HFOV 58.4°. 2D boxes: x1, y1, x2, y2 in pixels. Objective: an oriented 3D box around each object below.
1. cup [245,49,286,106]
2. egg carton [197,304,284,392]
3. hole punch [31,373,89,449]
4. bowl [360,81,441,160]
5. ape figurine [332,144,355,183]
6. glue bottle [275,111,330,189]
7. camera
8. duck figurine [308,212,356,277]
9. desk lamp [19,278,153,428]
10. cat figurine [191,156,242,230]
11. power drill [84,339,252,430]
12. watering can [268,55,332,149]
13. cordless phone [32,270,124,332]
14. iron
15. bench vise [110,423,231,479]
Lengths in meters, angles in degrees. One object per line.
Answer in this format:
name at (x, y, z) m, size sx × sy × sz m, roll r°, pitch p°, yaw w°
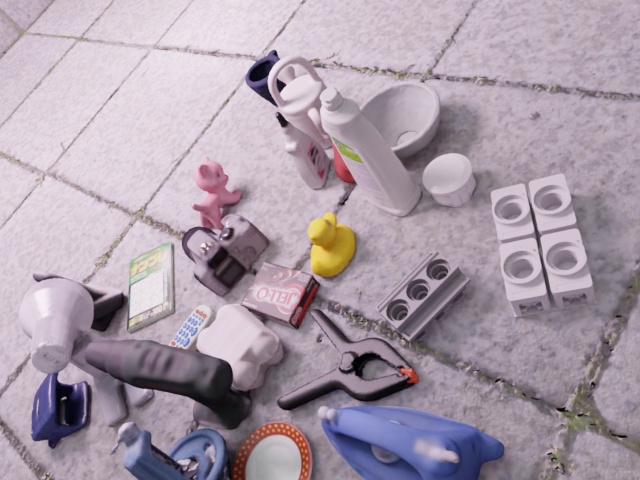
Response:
cup at (-0.102, -0.355, 1.276) m, size 0.091 × 0.095 × 0.118 m, roll -2°, pitch 57°, yaw 30°
egg carton at (-0.132, 0.173, 0.931) m, size 0.149 × 0.070 × 0.107 m, roll 29°, pitch 76°, yaw 41°
hole punch at (-0.485, 0.304, 1.035) m, size 0.101 × 0.091 × 0.108 m, roll -30°, pitch 48°, yaw 10°
bowl at (0.145, -0.200, 1.029) m, size 0.167 × 0.075 × 0.167 m, roll -16°, pitch 51°, yaw 21°
ape figurine at (0.053, -0.152, 1.038) m, size 0.076 × 0.092 × 0.077 m, roll -24°, pitch 49°, yaw 15°
glue bottle at (-0.037, -0.172, 1.051) m, size 0.037 × 0.174 × 0.078 m, roll -7°, pitch 55°, yaw 27°
camera at (-0.195, 0.008, 1.067) m, size 0.136 × 0.101 × 0.143 m, roll 31°, pitch 77°, yaw 42°
duck figurine at (0.009, 0.003, 0.957) m, size 0.077 × 0.086 × 0.105 m, roll 8°, pitch 63°, yaw 35°
desk lamp at (-0.412, 0.187, 0.991) m, size 0.118 × 0.214 × 0.202 m, roll -40°, pitch 47°, yaw 0°
cat figurine at (-0.221, -0.102, 1.150) m, size 0.067 × 0.118 × 0.128 m, roll 1°, pitch 59°, yaw 32°
power drill at (-0.207, 0.212, 0.853) m, size 0.228 × 0.209 × 0.075 m, roll -2°, pitch 57°, yaw 30°
watering can at (-0.036, -0.275, 1.110) m, size 0.172 × 0.195 × 0.101 m, roll 31°, pitch 77°, yaw 42°
cordless phone at (-0.497, 0.097, 1.127) m, size 0.147 × 0.186 × 0.094 m, roll 2°, pitch 60°, yaw 32°
iron at (0.080, 0.246, 0.701) m, size 0.257 × 0.142 × 0.119 m, roll 8°, pitch 63°, yaw 35°
bench vise at (-0.166, 0.321, 0.742) m, size 0.121 × 0.220 × 0.206 m, roll -45°, pitch 47°, yaw -5°
